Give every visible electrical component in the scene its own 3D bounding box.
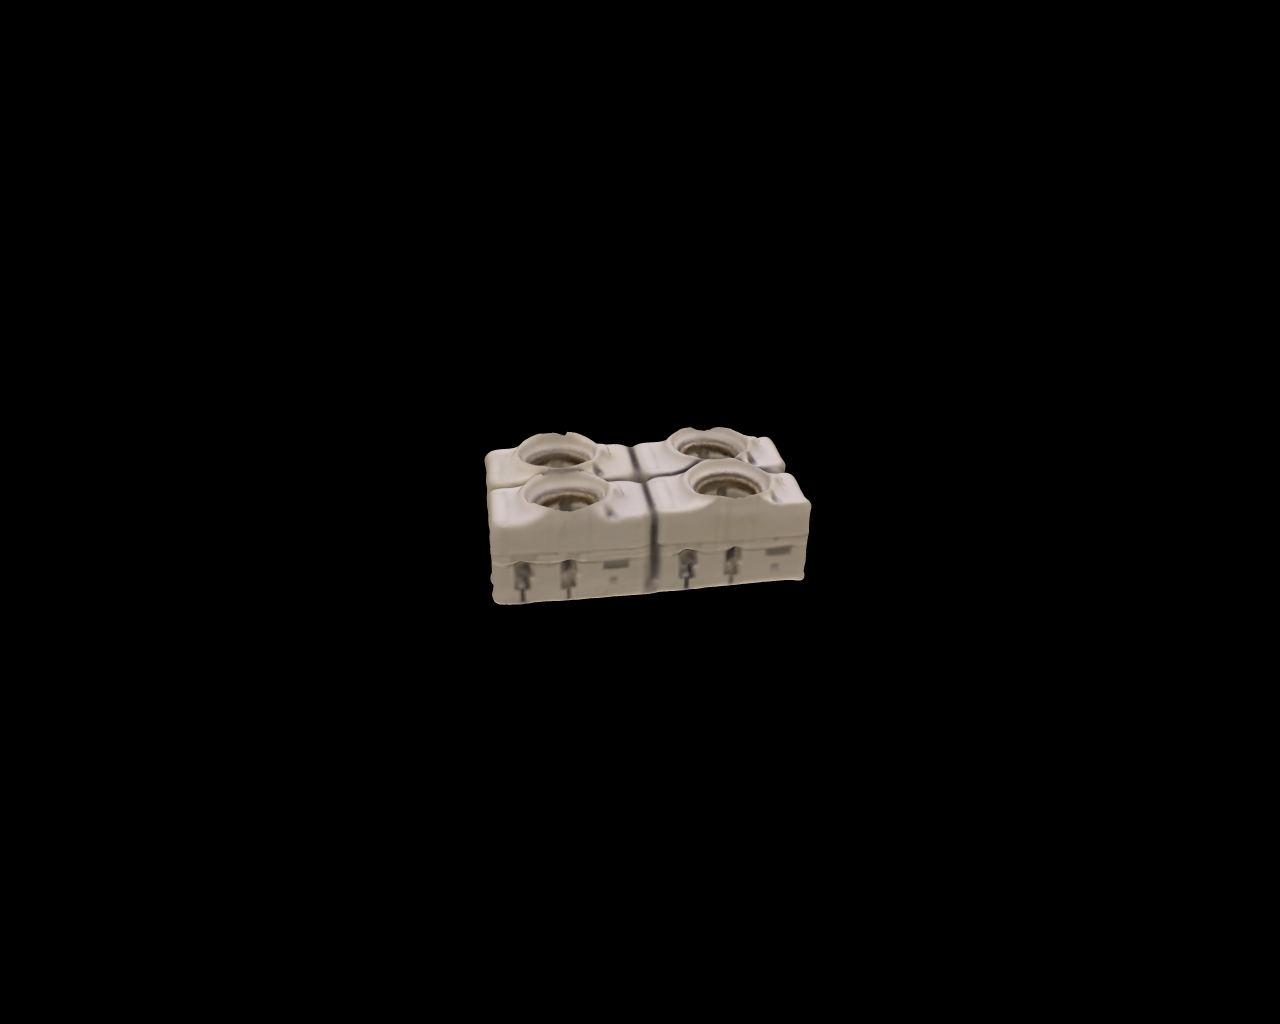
[{"bbox_3d":[0.001,-0.003,0.650,0.186,0.060,0.105,-4,28,-7],"label":"electrical component"}]
